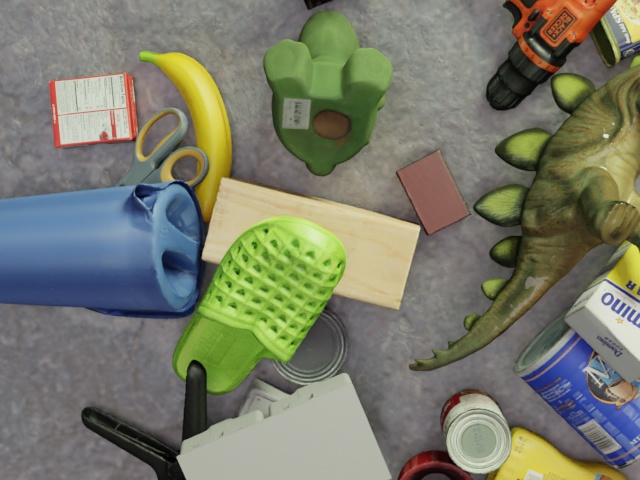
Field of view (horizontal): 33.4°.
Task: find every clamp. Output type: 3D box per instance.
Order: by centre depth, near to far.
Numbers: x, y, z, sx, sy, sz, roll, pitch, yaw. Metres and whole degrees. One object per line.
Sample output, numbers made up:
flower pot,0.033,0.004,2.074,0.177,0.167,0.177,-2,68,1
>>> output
clamp,-0.155,0.239,1.147,0.165,0.036,0.210,-18,104,24

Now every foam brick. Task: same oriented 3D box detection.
foam brick,0.119,-0.049,1.118,0.051,0.053,0.078,-26,91,5

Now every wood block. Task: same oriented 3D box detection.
wood block,-0.007,0.002,1.111,0.206,0.091,0.090,15,94,3

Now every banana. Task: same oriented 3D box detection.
banana,-0.129,-0.120,1.145,0.070,0.037,0.198,-19,89,23

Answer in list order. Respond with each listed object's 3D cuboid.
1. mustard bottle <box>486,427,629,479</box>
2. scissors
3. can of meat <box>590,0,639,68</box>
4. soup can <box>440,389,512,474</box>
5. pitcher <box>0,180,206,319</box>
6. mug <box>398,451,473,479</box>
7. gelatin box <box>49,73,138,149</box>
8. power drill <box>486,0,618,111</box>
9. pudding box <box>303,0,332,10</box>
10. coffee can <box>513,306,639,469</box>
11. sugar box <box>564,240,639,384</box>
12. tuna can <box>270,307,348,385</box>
mustard bottle,0.272,0.275,1.117,0.191,0.058,0.096,23,94,3
scissors,-0.192,-0.048,1.142,0.096,0.016,0.202,38,105,10
can of meat,0.317,-0.241,1.093,0.084,0.057,0.102,-25,90,3
soup can,0.160,0.197,1.100,0.068,0.102,0.068,0,93,4
pitcher,-0.245,0.017,1.107,0.243,0.144,0.149,-2,94,16
mug,0.124,0.280,1.117,0.093,0.081,0.117,-17,91,5
gelatin box,-0.244,-0.139,1.154,0.089,0.030,0.073,-5,90,5
power drill,0.186,-0.248,1.084,0.188,0.057,0.185,46,123,7
pudding box,0.017,-0.279,1.086,0.090,0.113,0.039,-19,88,5
coffee can,0.283,0.147,1.088,0.140,0.103,0.103,44,95,1
sugar box,0.327,0.049,1.064,0.093,0.048,0.176,44,56,1
tuna can,-0.012,0.111,1.144,0.086,0.033,0.086,0,93,4
